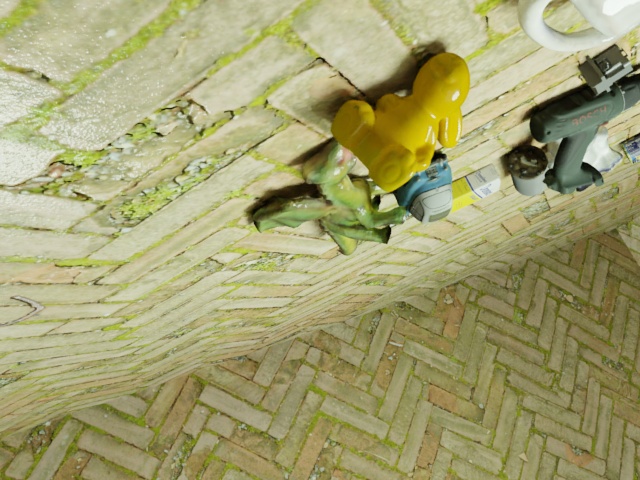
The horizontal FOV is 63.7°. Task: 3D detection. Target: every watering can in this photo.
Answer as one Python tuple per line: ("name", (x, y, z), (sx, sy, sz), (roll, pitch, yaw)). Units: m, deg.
("watering can", (0.273, -0.270, 0.463), (0.348, 0.105, 0.221), (-1, 152, -48))

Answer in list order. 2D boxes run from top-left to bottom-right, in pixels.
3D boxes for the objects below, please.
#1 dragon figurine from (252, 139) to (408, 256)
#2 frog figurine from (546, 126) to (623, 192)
("dragon figurine", (0.003, -0.045, 0.895), (0.243, 0.124, 0.402), (2, 154, -15))
("frog figurine", (0.532, -0.194, 1.083), (0.158, 0.125, 0.135), (29, 148, -21))
